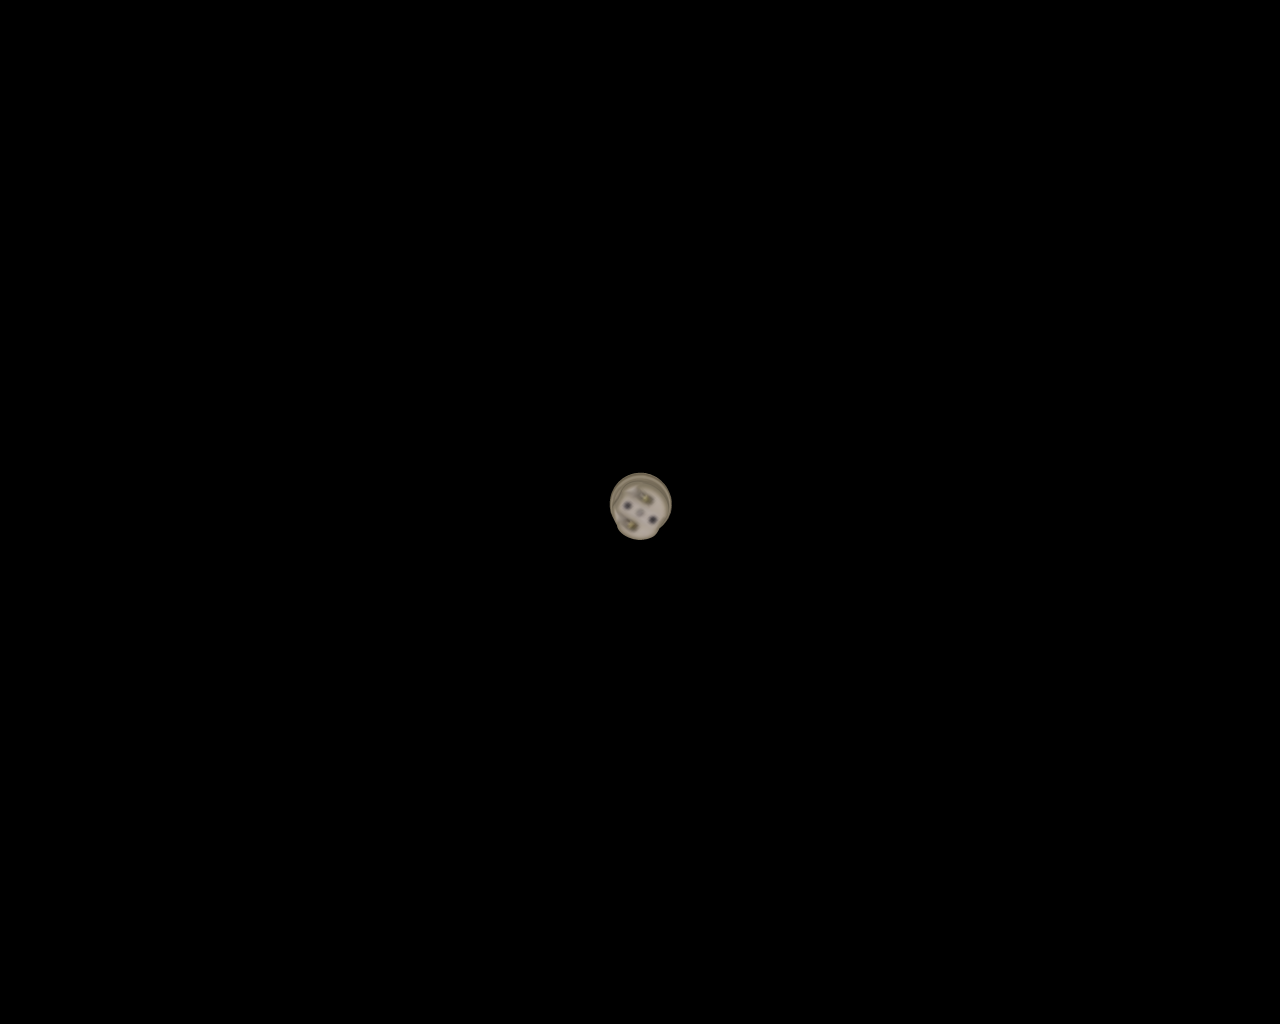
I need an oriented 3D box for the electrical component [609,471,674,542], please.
[{"bbox_3d":[0.001,-0.003,0.650,0.040,0.040,0.046,0,9,0],"label":"electrical component"}]
